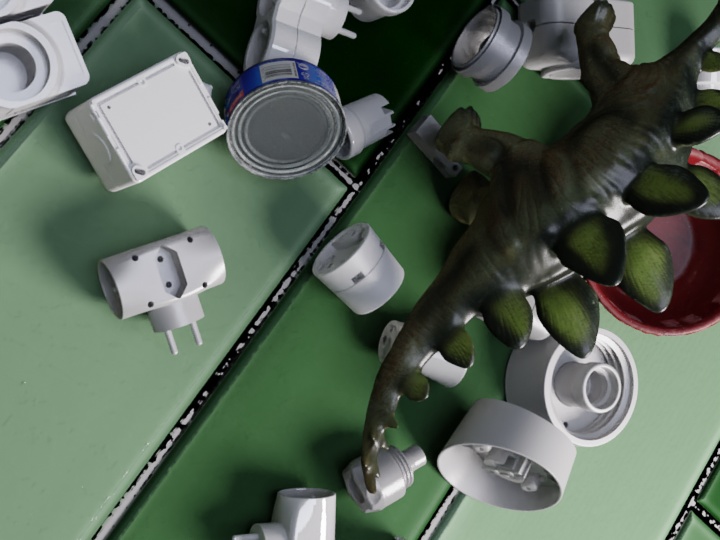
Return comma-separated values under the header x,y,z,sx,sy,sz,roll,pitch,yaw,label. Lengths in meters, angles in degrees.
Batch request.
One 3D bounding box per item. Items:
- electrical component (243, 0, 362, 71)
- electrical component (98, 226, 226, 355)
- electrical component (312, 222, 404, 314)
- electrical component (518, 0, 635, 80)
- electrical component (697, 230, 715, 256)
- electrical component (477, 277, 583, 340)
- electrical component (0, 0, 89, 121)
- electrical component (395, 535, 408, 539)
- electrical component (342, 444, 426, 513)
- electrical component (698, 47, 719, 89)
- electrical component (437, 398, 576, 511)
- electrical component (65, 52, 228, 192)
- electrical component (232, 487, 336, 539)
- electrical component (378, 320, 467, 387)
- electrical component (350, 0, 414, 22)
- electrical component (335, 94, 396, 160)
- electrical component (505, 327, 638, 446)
x,y,z,sx,sy,sz,roll,pitch,yaw,label
-0.033,-0.193,0.794,0.074,0.052,0.138,16,83,-26,electrical component
-0.132,0.018,0.746,0.077,0.043,0.079,-21,99,-26,electrical component
0.000,0.000,0.809,0.047,0.055,0.055,48,70,-22,electrical component
0.182,-0.194,0.904,0.095,0.054,0.059,-2,90,-27,electrical component
0.332,-0.014,0.977,0.078,0.058,0.057,18,83,-12,electrical component
0.140,0.007,0.880,0.059,0.054,0.095,28,77,-24,electrical component
-0.277,-0.132,0.664,0.186,0.060,0.105,-26,101,-25,electrical component
0.049,0.251,0.807,0.061,0.096,0.061,-45,109,-21,electrical component
0.022,0.155,0.824,0.062,0.043,0.043,-25,101,-26,electrical component
0.314,-0.168,0.980,0.040,0.040,0.078,2,89,-27,electrical component
0.117,0.147,0.846,0.099,0.099,0.064,40,66,-21,electrical component
-0.143,-0.103,0.736,0.096,0.061,0.061,-37,106,-31,electrical component
-0.056,0.202,0.783,0.079,0.043,0.077,2,89,-27,electrical component
0.048,0.063,0.840,0.065,0.044,0.044,17,82,-21,electrical component
0.015,-0.211,0.823,0.040,0.046,0.040,0,89,-27,electrical component
-0.001,-0.110,0.818,0.046,0.040,0.040,-29,102,-30,electrical component
0.183,0.096,0.897,0.108,0.060,0.108,0,89,-28,electrical component
